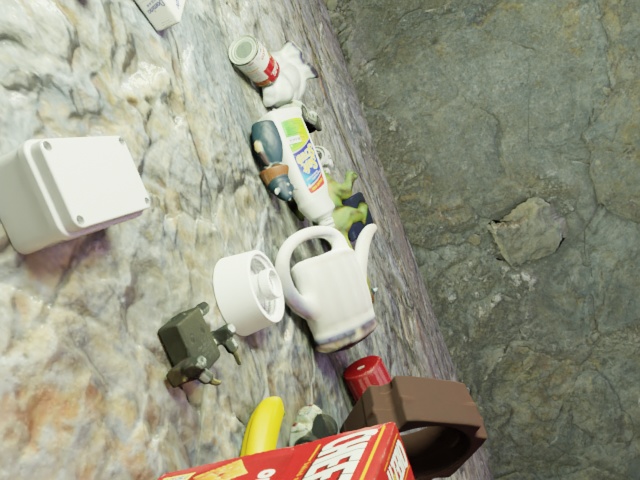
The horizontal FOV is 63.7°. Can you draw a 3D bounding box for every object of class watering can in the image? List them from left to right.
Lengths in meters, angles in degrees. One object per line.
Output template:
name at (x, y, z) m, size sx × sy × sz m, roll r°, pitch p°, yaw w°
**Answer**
watering can at (0.047, 0.076, 0.953) m, size 0.350 × 0.103 × 0.225 m, roll -13°, pitch 83°, yaw -53°

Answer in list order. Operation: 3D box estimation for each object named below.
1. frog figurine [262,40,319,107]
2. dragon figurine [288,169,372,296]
frog figurine at (-0.093, -0.355, 1.166) m, size 0.162 × 0.123 × 0.134 m, roll -60°, pitch 150°, yaw -22°
dragon figurine at (0.003, -0.057, 1.126) m, size 0.241 × 0.121 × 0.417 m, roll 16°, pitch 52°, yaw -50°
